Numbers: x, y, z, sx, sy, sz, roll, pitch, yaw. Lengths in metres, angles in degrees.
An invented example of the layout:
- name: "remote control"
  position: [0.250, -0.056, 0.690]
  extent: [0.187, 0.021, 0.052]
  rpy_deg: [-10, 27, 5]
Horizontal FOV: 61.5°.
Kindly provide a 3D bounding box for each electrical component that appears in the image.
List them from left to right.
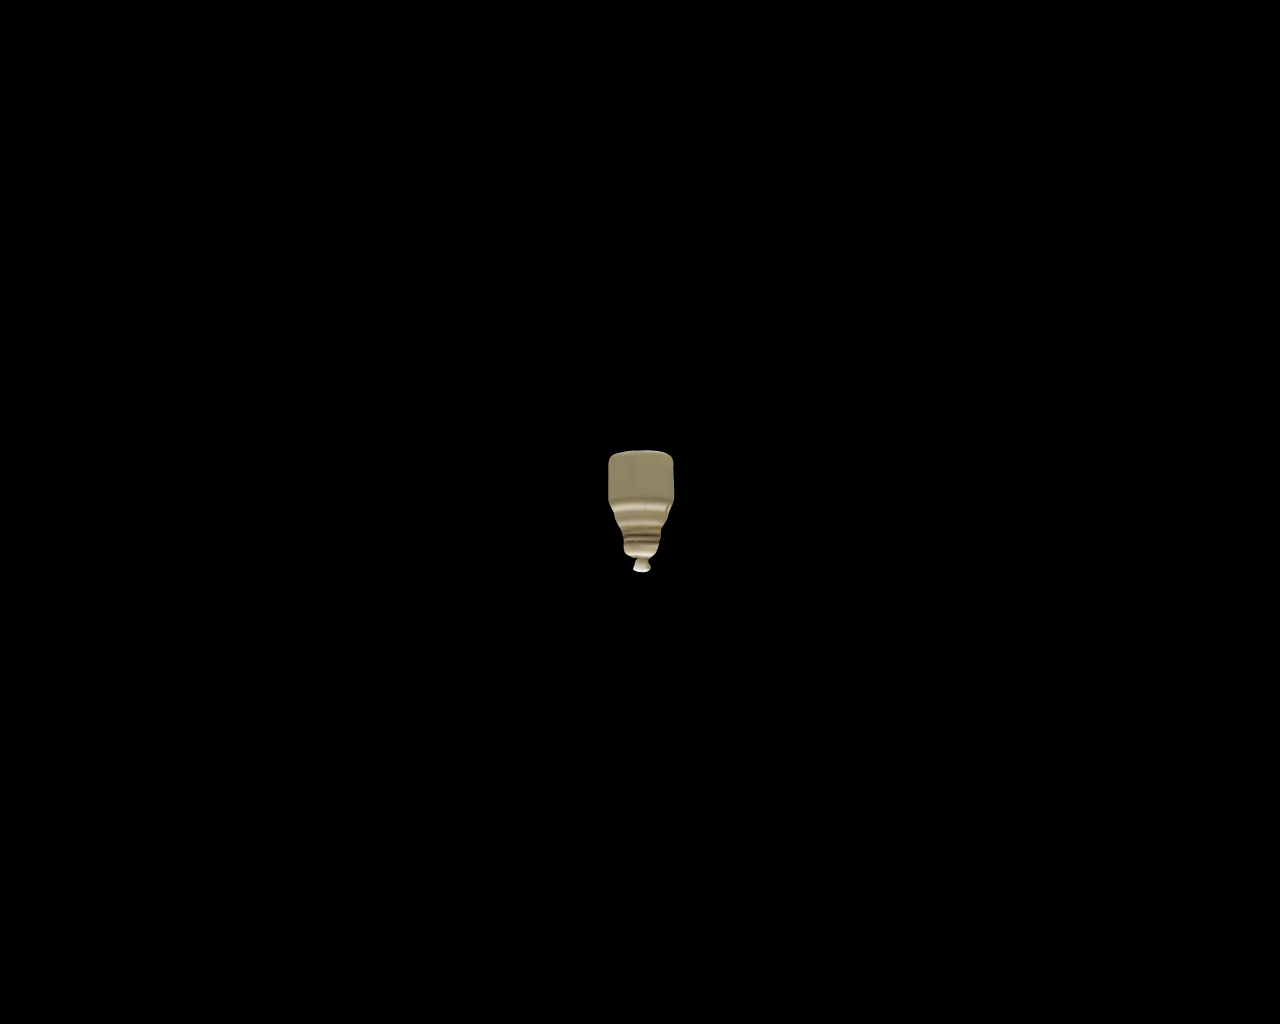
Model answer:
- name: "electrical component"
  position: [0.001, -0.003, 0.650]
  extent: [0.040, 0.078, 0.040]
  rpy_deg: [0, -7, 0]
